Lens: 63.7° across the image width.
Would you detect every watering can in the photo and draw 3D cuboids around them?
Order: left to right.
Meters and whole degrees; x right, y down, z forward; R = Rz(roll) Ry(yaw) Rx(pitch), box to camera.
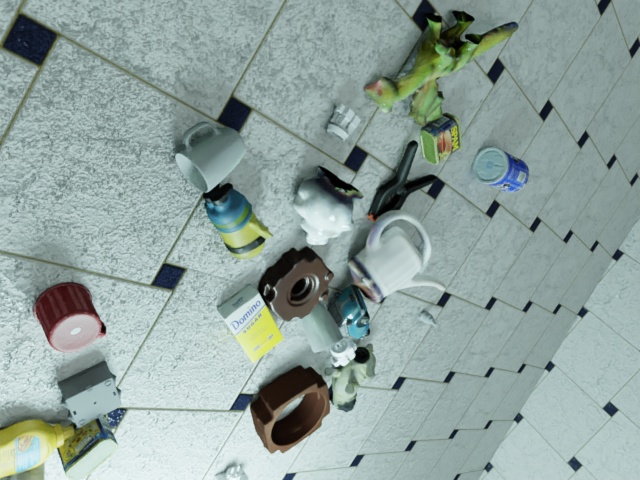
[{"bbox_3d":[0.201,0.077,1.314,0.225,0.106,0.341,-38,126,-5],"label":"watering can"}]

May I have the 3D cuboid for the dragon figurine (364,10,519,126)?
[{"bbox_3d":[0.274,-0.368,1.149,0.413,0.124,0.237,-16,144,-32],"label":"dragon figurine"}]

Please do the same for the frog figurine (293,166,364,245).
[{"bbox_3d":[0.003,-0.054,1.080,0.137,0.125,0.157,25,111,-14],"label":"frog figurine"}]
